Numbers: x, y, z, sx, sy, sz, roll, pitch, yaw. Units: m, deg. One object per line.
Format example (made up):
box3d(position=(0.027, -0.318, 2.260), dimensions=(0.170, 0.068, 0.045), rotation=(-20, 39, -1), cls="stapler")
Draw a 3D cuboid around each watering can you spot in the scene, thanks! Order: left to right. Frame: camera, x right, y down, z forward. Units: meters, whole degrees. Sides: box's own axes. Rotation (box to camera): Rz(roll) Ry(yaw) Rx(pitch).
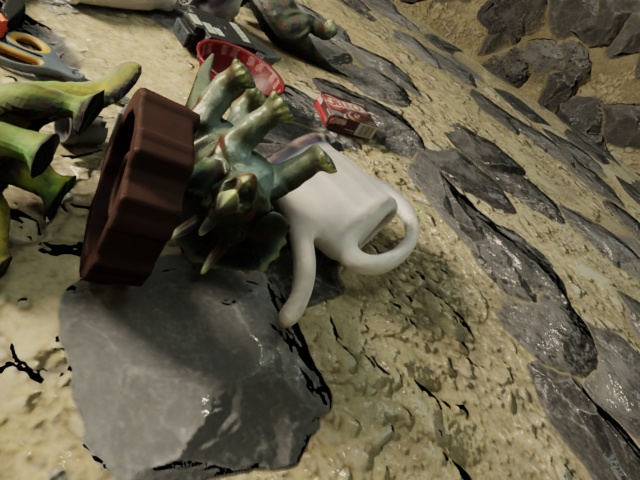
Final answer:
box3d(position=(0.002, -0.033, 0.658), dimensions=(0.226, 0.102, 0.352), rotation=(42, 36, 15), cls="watering can")

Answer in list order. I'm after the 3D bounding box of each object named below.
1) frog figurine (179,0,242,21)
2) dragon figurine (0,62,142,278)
box3d(position=(-0.203, -0.490, 1.063), dimensions=(0.122, 0.138, 0.158), rotation=(2, -6, 12), cls="frog figurine")
box3d(position=(-0.338, -0.106, 0.458), dimensions=(0.242, 0.119, 0.420), rotation=(17, 37, -10), cls="dragon figurine")
